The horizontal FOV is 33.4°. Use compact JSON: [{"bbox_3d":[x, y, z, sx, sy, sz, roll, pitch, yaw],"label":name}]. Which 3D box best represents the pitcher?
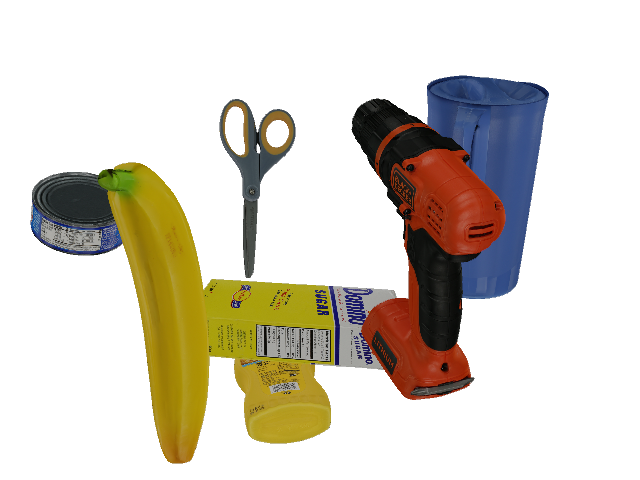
[{"bbox_3d":[0.177,-0.057,1.208,0.149,0.243,0.145,-9,24,-23],"label":"pitcher"}]

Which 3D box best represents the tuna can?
[{"bbox_3d":[-0.208,-0.023,0.926,0.086,0.034,0.086,10,32,-6],"label":"tuna can"}]

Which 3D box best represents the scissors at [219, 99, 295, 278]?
[{"bbox_3d":[-0.061,-0.065,1.204,0.096,0.202,0.016,-12,-6,-15],"label":"scissors"}]

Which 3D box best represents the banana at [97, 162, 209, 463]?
[{"bbox_3d":[-0.091,0.032,0.597,0.037,0.198,0.069,4,34,21],"label":"banana"}]

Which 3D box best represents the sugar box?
[{"bbox_3d":[-0.023,0.072,0.948,0.176,0.048,0.093,0,20,10],"label":"sugar box"}]

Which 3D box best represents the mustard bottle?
[{"bbox_3d":[-0.052,0.159,1.261,0.096,0.058,0.192,-8,30,-9],"label":"mustard bottle"}]

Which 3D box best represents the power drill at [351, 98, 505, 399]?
[{"bbox_3d":[0.067,0.006,0.779,0.057,0.188,0.184,-11,33,-16],"label":"power drill"}]
